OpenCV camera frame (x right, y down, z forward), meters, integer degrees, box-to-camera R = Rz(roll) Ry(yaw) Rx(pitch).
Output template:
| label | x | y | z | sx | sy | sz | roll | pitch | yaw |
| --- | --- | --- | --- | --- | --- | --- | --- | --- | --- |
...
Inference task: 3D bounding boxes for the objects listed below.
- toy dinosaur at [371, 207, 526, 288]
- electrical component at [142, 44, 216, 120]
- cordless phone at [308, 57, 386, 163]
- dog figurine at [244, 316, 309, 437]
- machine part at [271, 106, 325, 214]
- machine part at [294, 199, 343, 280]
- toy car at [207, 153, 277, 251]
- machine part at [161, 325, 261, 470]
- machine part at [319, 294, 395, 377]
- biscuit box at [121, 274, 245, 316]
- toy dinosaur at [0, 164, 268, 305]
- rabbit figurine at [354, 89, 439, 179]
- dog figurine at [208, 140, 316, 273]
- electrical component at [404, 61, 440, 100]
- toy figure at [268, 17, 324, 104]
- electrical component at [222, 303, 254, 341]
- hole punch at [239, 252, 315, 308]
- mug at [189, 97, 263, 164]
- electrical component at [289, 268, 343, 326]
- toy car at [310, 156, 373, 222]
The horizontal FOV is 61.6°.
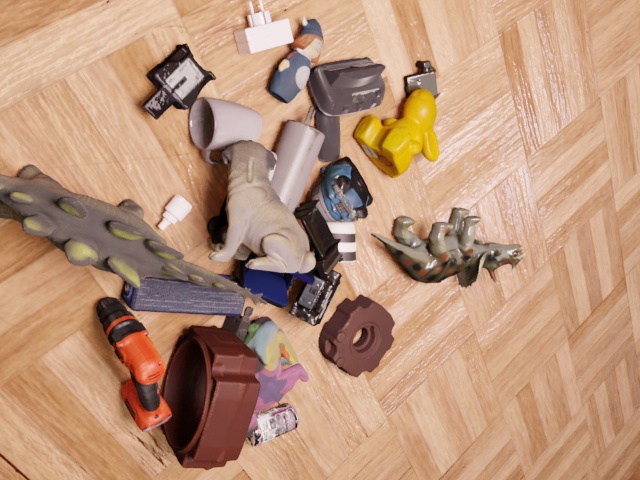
| label | x | y | z | sx | sy | sz | roll | pitch | yaw |
| --- | --- | --- | --- | --- | --- | --- | --- | --- | --- |
| toy dinosaur | 0.268 | 0.036 | 1.211 | 0.405 | 0.131 | 0.192 | -8 | 107 | -26 |
| electrical component | -0.227 | -0.236 | 0.831 | 0.119 | 0.048 | 0.074 | -53 | 125 | -10 |
| cordless phone | 0.053 | -0.241 | 1.014 | 0.146 | 0.089 | 0.184 | -20 | 125 | -30 |
| dog figurine | -0.140 | 0.270 | 1.001 | 0.219 | 0.109 | 0.191 | -36 | 124 | -18 |
| machine part | -0.055 | -0.123 | 0.963 | 0.079 | 0.079 | 0.243 | 20 | 92 | -36 |
| machine part | -0.002 | -0.003 | 0.963 | 0.084 | 0.039 | 0.138 | -42 | 117 | -40 |
| toy car | -0.136 | -0.067 | 0.924 | 0.056 | 0.074 | 0.201 | 21 | 91 | -35 |
| machine part | -0.192 | 0.257 | 0.901 | 0.087 | 0.201 | 0.201 | 13 | 96 | -34 |
| machine part | 0.086 | 0.209 | 1.167 | 0.179 | 0.056 | 0.179 | -11 | 110 | -33 |
| biscuit box | -0.227 | 0.087 | 0.916 | 0.202 | 0.059 | 0.062 | 10 | 99 | -36 |
| toy dinosaur | -0.290 | 0.002 | 0.765 | 0.471 | 0.199 | 0.105 | 22 | 93 | -35 |
| rabbit figurine | 0.180 | -0.213 | 1.071 | 0.162 | 0.122 | 0.173 | 41 | 78 | -40 |
| dog figurine | -0.076 | -0.053 | 0.819 | 0.172 | 0.121 | 0.190 | 11 | 93 | 6 |
| electrical component | 0.213 | -0.317 | 1.112 | 0.078 | 0.045 | 0.102 | -18 | 114 | 2 |
| toy figure | -0.035 | -0.312 | 0.935 | 0.058 | 0.064 | 0.154 | 29 | 88 | -1 |
| electrical component | -0.154 | 0.159 | 0.984 | 0.021 | 0.063 | 0.094 | 23 | 91 | -37 |
| hole punch | -0.078 | 0.042 | 0.962 | 0.142 | 0.116 | 0.092 | 25 | 130 | -34 |
| mug | -0.149 | -0.178 | 0.884 | 0.107 | 0.081 | 0.109 | -11 | 118 | -39 |
| electrical component | -0.006 | 0.103 | 1.031 | 0.115 | 0.058 | 0.134 | -65 | 171 | -5 |
| toy car | 0.034 | -0.081 | 1.012 | 0.103 | 0.162 | 0.109 | -26 | 112 | 21 |
